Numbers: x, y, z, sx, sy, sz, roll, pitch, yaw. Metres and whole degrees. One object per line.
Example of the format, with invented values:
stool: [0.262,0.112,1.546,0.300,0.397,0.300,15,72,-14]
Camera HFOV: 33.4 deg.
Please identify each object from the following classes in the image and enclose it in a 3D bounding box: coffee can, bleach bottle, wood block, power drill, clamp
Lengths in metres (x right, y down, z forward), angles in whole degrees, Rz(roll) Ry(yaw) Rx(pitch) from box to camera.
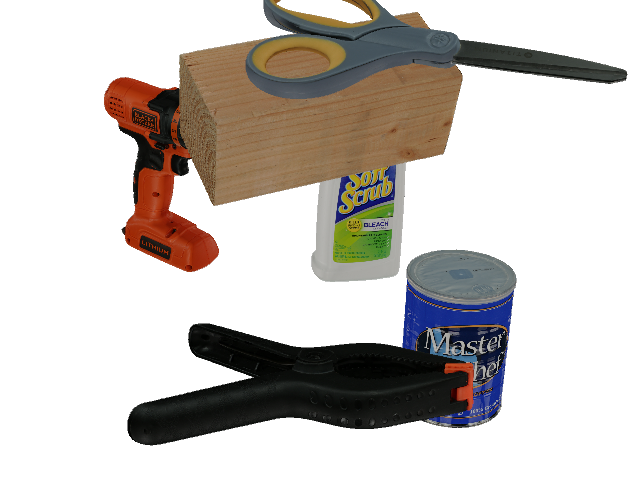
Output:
coffee can: [0.130,0.093,1.027,0.103,0.140,0.103,1,25,-1]
bleach bottle: [0.041,-0.081,1.155,0.102,0.251,0.068,-3,25,-7]
wood block: [-0.002,-0.109,0.863,0.205,0.091,0.090,-14,-38,-18]
power drill: [-0.143,-0.064,1.103,0.185,0.188,0.057,23,35,29]
clamp: [-0.008,0.088,0.694,0.210,0.036,0.164,-1,16,0]

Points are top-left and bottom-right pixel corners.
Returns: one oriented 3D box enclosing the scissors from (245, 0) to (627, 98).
scissors: [0.047,-0.091,0.559,0.202,0.096,0.016,25,-32,23]
